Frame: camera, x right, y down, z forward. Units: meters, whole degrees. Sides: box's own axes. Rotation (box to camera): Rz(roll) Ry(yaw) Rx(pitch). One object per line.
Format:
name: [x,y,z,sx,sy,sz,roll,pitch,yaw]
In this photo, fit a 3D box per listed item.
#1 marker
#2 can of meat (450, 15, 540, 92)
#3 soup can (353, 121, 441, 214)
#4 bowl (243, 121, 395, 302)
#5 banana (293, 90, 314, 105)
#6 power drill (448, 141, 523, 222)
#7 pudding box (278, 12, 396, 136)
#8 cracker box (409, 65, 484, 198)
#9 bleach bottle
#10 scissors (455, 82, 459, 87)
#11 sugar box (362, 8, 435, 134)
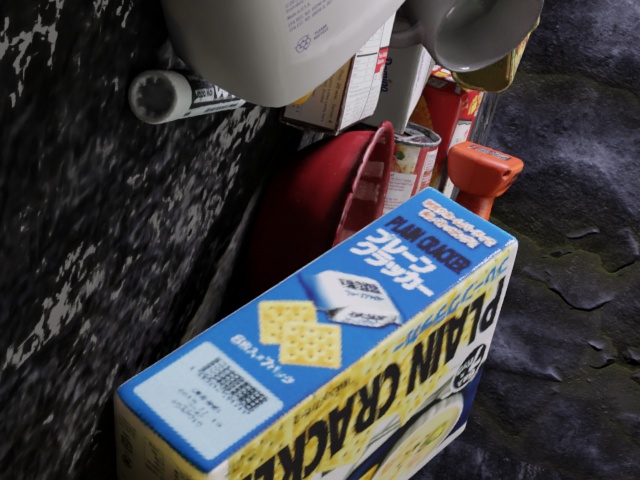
marker: [-0.044,-0.060,0.426,0.121,0.020,0.020,-36,141,-73]
can of meat: [0.141,-0.181,0.857,0.102,0.057,0.083,83,26,-52]
soup can: [0.049,-0.039,0.831,0.068,0.068,0.102,-48,153,-68]
bowl: [-0.004,0.001,0.639,0.162,0.055,0.162,17,90,-80]
banana: [-0.007,-0.136,0.478,0.069,0.037,0.198,-40,158,-12]
power drill: [0.104,0.016,0.875,0.184,0.057,0.188,-32,143,-73]
pudding box: [0.016,-0.121,0.605,0.090,0.039,0.113,-38,141,-70]
cracker box: [0.080,-0.047,0.975,0.164,0.072,0.214,-43,150,-69]
bleach bottle: [-0.014,-0.151,0.295,0.102,0.068,0.251,-49,159,-23]
scissors: [0.121,-0.227,0.949,0.096,0.016,0.202,151,-55,-84]
sugar box: [0.074,-0.167,0.826,0.176,0.048,0.093,-59,164,-50]
